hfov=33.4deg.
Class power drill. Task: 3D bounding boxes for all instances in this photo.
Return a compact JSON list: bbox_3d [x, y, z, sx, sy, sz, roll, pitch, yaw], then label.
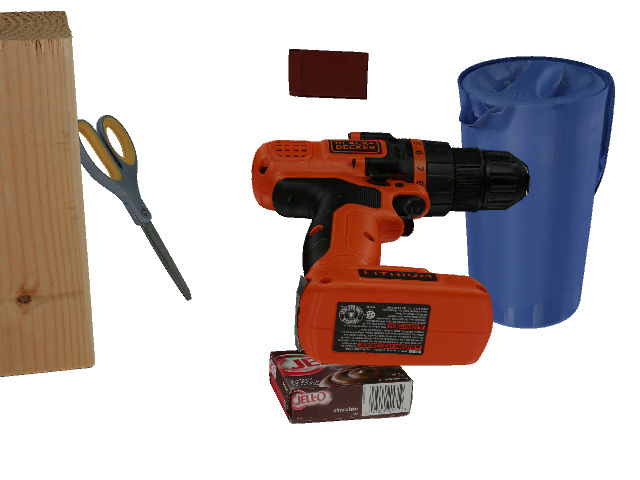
[{"bbox_3d":[0.051,-0.003,0.647,0.184,0.057,0.187,0,33,-3],"label":"power drill"}]

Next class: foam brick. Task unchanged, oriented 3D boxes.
[{"bbox_3d":[0.008,-0.181,1.165,0.078,0.051,0.053,0,11,-16],"label":"foam brick"}]

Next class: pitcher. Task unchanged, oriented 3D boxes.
[{"bbox_3d":[0.205,-0.047,1.010,0.149,0.243,0.145,0,28,7],"label":"pitcher"}]

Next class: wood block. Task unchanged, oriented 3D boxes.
[{"bbox_3d":[-0.192,-0.029,0.652,0.090,0.206,0.090,-5,23,-14],"label":"wood block"}]

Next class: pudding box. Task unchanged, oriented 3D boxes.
[{"bbox_3d":[0.016,0.128,0.960,0.113,0.039,0.090,0,16,-14],"label":"pudding box"}]

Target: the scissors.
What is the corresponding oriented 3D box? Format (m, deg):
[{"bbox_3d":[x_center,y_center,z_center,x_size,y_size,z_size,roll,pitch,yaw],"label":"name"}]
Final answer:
[{"bbox_3d":[-0.175,-0.042,1.044,0.016,0.201,0.096,-25,26,23],"label":"scissors"}]
